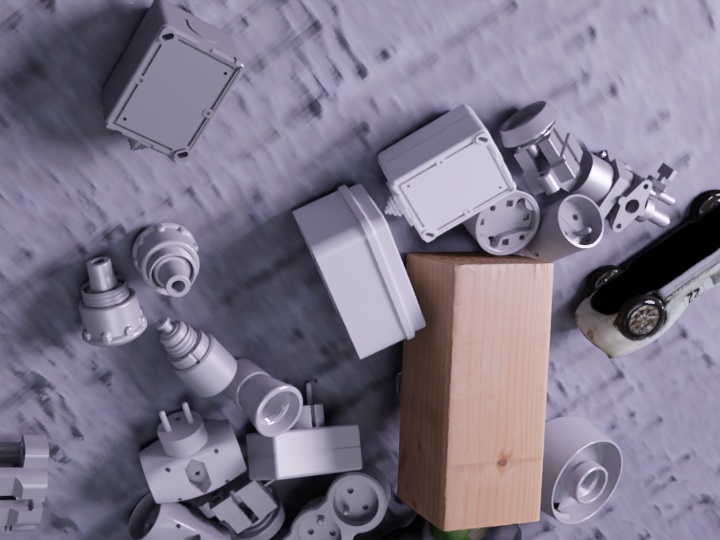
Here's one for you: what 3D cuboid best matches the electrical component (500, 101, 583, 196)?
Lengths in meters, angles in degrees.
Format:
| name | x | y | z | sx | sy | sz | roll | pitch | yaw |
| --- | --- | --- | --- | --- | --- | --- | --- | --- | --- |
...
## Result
| name | x | y | z | sx | sy | sz | roll | pitch | yaw |
| --- | --- | --- | --- | --- | --- | --- | --- | --- | --- |
| electrical component | 0.140 | -0.097 | 0.834 | 0.048 | 0.066 | 0.055 | -24 | 111 | 32 |

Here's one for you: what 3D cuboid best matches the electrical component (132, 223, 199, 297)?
| name | x | y | z | sx | sy | sz | roll | pitch | yaw |
| --- | --- | --- | --- | --- | --- | --- | --- | --- | --- |
| electrical component | -0.137 | -0.002 | 0.775 | 0.048 | 0.062 | 0.048 | -9 | 120 | -16 |

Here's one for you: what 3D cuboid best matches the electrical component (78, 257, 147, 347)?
| name | x | y | z | sx | sy | sz | roll | pitch | yaw |
| --- | --- | --- | --- | --- | --- | --- | --- | --- | --- |
| electrical component | -0.184 | 0.022 | 0.782 | 0.048 | 0.048 | 0.062 | -14 | 114 | -14 |

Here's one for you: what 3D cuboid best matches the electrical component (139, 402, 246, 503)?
| name | x | y | z | sx | sy | sz | roll | pitch | yaw |
| --- | --- | --- | --- | --- | --- | --- | --- | --- | --- |
| electrical component | -0.139 | 0.140 | 0.863 | 0.077 | 0.043 | 0.079 | -20 | 122 | -10 |

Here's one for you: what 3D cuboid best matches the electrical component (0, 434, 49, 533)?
| name | x | y | z | sx | sy | sz | roll | pitch | yaw |
| --- | --- | --- | --- | --- | --- | --- | --- | --- | --- |
| electrical component | -0.272 | 0.162 | 0.816 | 0.057 | 0.058 | 0.078 | 5 | 115 | -27 |

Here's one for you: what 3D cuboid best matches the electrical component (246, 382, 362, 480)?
| name | x | y | z | sx | sy | sz | roll | pitch | yaw |
| --- | --- | --- | --- | --- | --- | --- | --- | --- | --- |
| electrical component | -0.047 | 0.131 | 0.888 | 0.083 | 0.047 | 0.075 | 0 | 80 | -34 |

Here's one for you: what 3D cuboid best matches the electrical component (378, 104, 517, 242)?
| name | x | y | z | sx | sy | sz | roll | pitch | yaw |
| --- | --- | --- | --- | --- | --- | --- | --- | --- | --- |
| electrical component | 0.058 | -0.072 | 0.817 | 0.096 | 0.061 | 0.061 | -30 | 124 | 6 |

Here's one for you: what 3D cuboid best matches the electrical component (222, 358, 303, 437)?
| name | x | y | z | sx | sy | sz | roll | pitch | yaw |
| --- | --- | --- | --- | --- | --- | --- | --- | --- | --- |
| electrical component | -0.081 | 0.097 | 0.848 | 0.044 | 0.065 | 0.044 | -20 | 123 | -33 |

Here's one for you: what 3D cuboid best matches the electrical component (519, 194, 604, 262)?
| name | x | y | z | sx | sy | sz | roll | pitch | yaw |
| --- | --- | --- | --- | --- | --- | --- | --- | --- | --- |
| electrical component | 0.155 | -0.029 | 0.869 | 0.043 | 0.081 | 0.043 | 6 | 75 | -24 |

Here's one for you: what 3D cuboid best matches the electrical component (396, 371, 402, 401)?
| name | x | y | z | sx | sy | sz | roll | pitch | yaw |
| --- | --- | --- | --- | --- | --- | --- | --- | --- | --- |
| electrical component | 0.059 | 0.101 | 0.921 | 0.046 | 0.040 | 0.040 | -14 | 121 | -20 |

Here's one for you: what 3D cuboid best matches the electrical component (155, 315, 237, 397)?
| name | x | y | z | sx | sy | sz | roll | pitch | yaw |
| --- | --- | --- | --- | --- | --- | --- | --- | --- | --- |
| electrical component | -0.129 | 0.064 | 0.827 | 0.040 | 0.040 | 0.078 | -38 | 124 | 2 |

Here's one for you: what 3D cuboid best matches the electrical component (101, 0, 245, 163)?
| name | x | y | z | sx | sy | sz | roll | pitch | yaw |
| --- | --- | --- | --- | --- | --- | --- | --- | --- | --- |
| electrical component | -0.130 | -0.122 | 0.718 | 0.062 | 0.061 | 0.096 | 24 | 114 | -30 |

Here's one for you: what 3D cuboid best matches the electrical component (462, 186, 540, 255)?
| name | x | y | z | sx | sy | sz | roll | pitch | yaw |
| --- | --- | --- | --- | --- | --- | --- | --- | --- | --- |
| electrical component | 0.107 | -0.046 | 0.854 | 0.055 | 0.047 | 0.055 | -9 | 120 | -16 |

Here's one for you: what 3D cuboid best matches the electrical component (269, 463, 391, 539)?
| name | x | y | z | sx | sy | sz | roll | pitch | yaw |
| --- | --- | --- | --- | --- | --- | --- | --- | --- | --- |
| electrical component | -0.030 | 0.223 | 0.940 | 0.138 | 0.074 | 0.052 | -44 | 87 | 7 |

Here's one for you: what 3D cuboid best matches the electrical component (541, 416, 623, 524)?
| name | x | y | z | sx | sy | sz | roll | pitch | yaw |
| --- | --- | --- | --- | --- | --- | --- | --- | --- | --- |
| electrical component | 0.198 | 0.189 | 1.021 | 0.099 | 0.064 | 0.099 | -15 | 119 | -29 |

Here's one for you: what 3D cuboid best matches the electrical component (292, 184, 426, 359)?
| name | x | y | z | sx | sy | sz | roll | pitch | yaw |
| --- | --- | --- | --- | --- | --- | --- | --- | --- | --- |
| electrical component | 0.000 | 0.000 | 0.820 | 0.057 | 0.078 | 0.113 | -25 | 123 | -4 |

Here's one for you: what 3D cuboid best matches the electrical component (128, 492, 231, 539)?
| name | x | y | z | sx | sy | sz | roll | pitch | yaw |
| --- | --- | --- | --- | --- | --- | --- | --- | --- | --- |
| electrical component | -0.163 | 0.234 | 0.905 | 0.077 | 0.043 | 0.079 | 36 | 101 | -32 |

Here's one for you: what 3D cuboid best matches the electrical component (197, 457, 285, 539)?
| name | x | y | z | sx | sy | sz | roll | pitch | yaw |
| --- | --- | --- | --- | --- | --- | --- | --- | --- | --- |
| electrical component | -0.095 | 0.198 | 0.911 | 0.066 | 0.048 | 0.055 | -34 | 116 | 0 |
